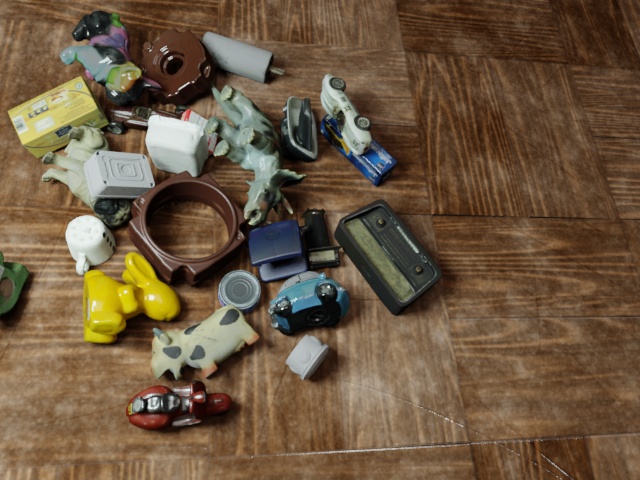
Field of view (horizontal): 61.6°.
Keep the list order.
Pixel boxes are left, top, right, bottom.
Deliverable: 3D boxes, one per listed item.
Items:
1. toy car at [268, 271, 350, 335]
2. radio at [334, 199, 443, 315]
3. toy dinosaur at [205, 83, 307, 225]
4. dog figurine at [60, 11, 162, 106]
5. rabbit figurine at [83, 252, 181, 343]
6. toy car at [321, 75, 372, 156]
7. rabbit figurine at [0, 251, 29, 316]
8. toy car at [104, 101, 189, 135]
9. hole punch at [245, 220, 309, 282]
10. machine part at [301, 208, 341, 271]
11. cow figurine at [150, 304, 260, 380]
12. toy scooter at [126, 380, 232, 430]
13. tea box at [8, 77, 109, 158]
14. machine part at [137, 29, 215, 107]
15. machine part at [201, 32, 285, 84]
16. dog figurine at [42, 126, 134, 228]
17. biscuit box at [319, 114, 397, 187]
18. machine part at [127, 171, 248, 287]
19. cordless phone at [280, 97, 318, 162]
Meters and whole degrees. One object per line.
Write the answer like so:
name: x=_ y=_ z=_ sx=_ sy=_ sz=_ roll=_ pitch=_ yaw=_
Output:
toy car: x=-0.026 y=0.118 z=1.074 sx=0.162 sy=0.109 sz=0.103 roll=-14 pitch=45 yaw=-5
radio: x=0.146 y=0.032 z=1.152 sx=0.131 sy=0.073 sz=0.230 roll=-30 pitch=75 yaw=-21
toy dinosaur: x=-0.142 y=-0.215 z=1.185 sx=0.131 sy=0.192 sz=0.405 roll=-36 pitch=46 yaw=20
dog figurine: x=-0.439 y=-0.396 z=1.181 sx=0.219 sy=0.108 sz=0.191 roll=23 pitch=82 yaw=22
rabbit figurine: x=-0.353 y=0.114 z=1.016 sx=0.173 sy=0.121 sz=0.162 roll=2 pitch=55 yaw=-25
toy car: x=0.055 y=-0.284 z=1.213 sx=0.056 sy=0.073 sz=0.202 roll=-24 pitch=72 yaw=-18
rabbit figurine: x=-0.643 y=0.099 z=0.970 sx=0.170 sy=0.121 sz=0.159 roll=-2 pitch=72 yaw=8
toy car: x=-0.382 y=-0.273 z=1.209 sx=0.202 sy=0.053 sz=0.089 roll=9 pitch=61 yaw=-5
hole punch: x=-0.088 y=0.013 z=1.098 sx=0.142 sy=0.092 sz=0.116 roll=-15 pitch=65 yaw=3
machine part: x=-0.002 y=-0.004 z=1.162 sx=0.084 sy=0.039 sz=0.139 roll=-11 pitch=70 yaw=-7
cow figurine: x=-0.226 y=0.191 z=1.003 sx=0.195 sy=0.085 sz=0.127 roll=-33 pitch=81 yaw=-20
toy scooter: x=-0.246 y=0.283 z=0.927 sx=0.184 sy=0.135 sz=0.075 roll=-2 pitch=68 yaw=-10
tea box: x=-0.554 y=-0.260 z=1.143 sx=0.170 sy=0.068 sz=0.098 roll=-27 pitch=73 yaw=-9
machine part: x=-0.333 y=-0.398 z=1.239 sx=0.179 sy=0.056 sz=0.179 roll=-2 pitch=78 yaw=12
machine part: x=-0.203 y=-0.443 z=1.307 sx=0.243 sy=0.079 sz=0.079 roll=18 pitch=63 yaw=-3
dog figurine: x=-0.448 y=-0.133 z=1.116 sx=0.190 sy=0.121 sz=0.172 roll=35 pitch=66 yaw=-9
biscuit box: x=0.089 y=-0.220 z=1.266 sx=0.059 sy=0.062 sz=0.203 roll=-39 pitch=77 yaw=-23
machine part: x=-0.264 y=-0.025 z=1.082 sx=0.201 sy=0.087 sz=0.201 roll=-38 pitch=81 yaw=-30
cordless phone: x=-0.042 y=-0.276 z=1.200 sx=0.089 sy=0.184 sz=0.146 roll=-1 pitch=66 yaw=-6
